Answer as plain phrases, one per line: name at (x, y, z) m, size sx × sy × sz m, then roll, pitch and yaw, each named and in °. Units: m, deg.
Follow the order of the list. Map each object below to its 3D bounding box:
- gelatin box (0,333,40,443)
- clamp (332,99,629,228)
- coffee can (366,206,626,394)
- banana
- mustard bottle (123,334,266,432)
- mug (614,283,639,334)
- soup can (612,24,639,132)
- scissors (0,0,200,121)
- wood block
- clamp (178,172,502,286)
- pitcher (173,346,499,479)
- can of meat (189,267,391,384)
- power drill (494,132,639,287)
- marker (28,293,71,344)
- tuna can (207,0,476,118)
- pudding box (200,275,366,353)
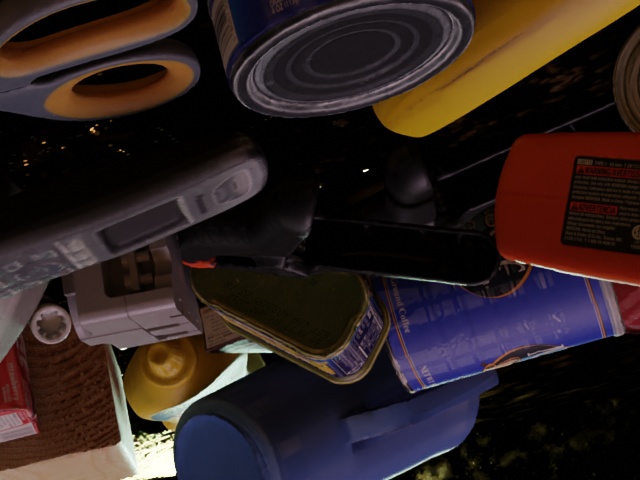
gelatin box at (-0.184, 0.073, 0.615) m, size 0.030 × 0.073 × 0.089 m, roll -11°, pitch 163°, yaw -13°
clamp at (0.069, -0.023, 0.578) m, size 0.164 × 0.036 × 0.210 m, roll -15°, pitch 170°, yaw -25°
coffee can at (0.110, 0.030, 0.682) m, size 0.140 × 0.103 × 0.102 m, roll -18°, pitch 164°, yaw 12°
banana at (0.075, -0.082, 0.392) m, size 0.069 × 0.037 × 0.198 m, roll -40°, pitch -173°, yaw -39°
mustard bottle at (-0.099, 0.102, 0.815) m, size 0.096 × 0.058 × 0.191 m, roll -30°, pitch 163°, yaw -2°
mug at (0.242, 0.002, 0.757) m, size 0.117 × 0.093 × 0.082 m, roll -42°, pitch 170°, yaw -24°
soup can at (0.180, -0.063, 0.485) m, size 0.069 × 0.068 × 0.102 m, roll -23°, pitch 162°, yaw 28°
scissors at (-0.128, -0.045, 0.364) m, size 0.202 × 0.016 × 0.096 m, roll -19°, pitch 164°, yaw 14°
wood block at (-0.185, 0.123, 0.757) m, size 0.090 × 0.091 × 0.206 m, roll -12°, pitch 164°, yaw -10°
clamp at (-0.003, 0.001, 0.498) m, size 0.120 × 0.039 × 0.172 m, roll 21°, pitch 169°, yaw -28°
pitcher at (0.015, 0.137, 0.818) m, size 0.242 × 0.145 × 0.149 m, roll -17°, pitch 136°, yaw -48°
can of meat at (-0.016, 0.034, 0.593) m, size 0.102 × 0.057 × 0.084 m, roll 25°, pitch 171°, yaw 15°
power drill at (0.162, -0.004, 0.467) m, size 0.187 × 0.057 × 0.185 m, roll 8°, pitch 179°, yaw -43°
marker at (-0.146, 0.039, 0.562) m, size 0.020 × 0.020 × 0.121 m, roll -10°, pitch -176°, yaw -18°
tuna can at (0.007, -0.073, 0.355) m, size 0.086 × 0.034 × 0.086 m, roll -14°, pitch 164°, yaw -4°
pudding box at (-0.015, 0.050, 0.752) m, size 0.114 × 0.039 × 0.089 m, roll -25°, pitch 161°, yaw 34°
